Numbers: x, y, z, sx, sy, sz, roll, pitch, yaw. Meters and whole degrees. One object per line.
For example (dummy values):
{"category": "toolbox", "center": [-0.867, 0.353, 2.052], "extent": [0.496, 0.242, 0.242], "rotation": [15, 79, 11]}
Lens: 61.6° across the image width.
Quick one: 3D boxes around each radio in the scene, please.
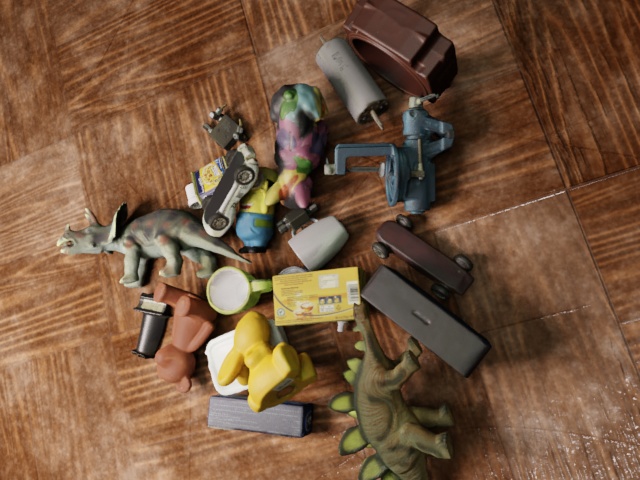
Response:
{"category": "radio", "center": [0.189, 0.139, 0.958], "extent": [0.230, 0.131, 0.073], "rotation": [39, 94, 17]}

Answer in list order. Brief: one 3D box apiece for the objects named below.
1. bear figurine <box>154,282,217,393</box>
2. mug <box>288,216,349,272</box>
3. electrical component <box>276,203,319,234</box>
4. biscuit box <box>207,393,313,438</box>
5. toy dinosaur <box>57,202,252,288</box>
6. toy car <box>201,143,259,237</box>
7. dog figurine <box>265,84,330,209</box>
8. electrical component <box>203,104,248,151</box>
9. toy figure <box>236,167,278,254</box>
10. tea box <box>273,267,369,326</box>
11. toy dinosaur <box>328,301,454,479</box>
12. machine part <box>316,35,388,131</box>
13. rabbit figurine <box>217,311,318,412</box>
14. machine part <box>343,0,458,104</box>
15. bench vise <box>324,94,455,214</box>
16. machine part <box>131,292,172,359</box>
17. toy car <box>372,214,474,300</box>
{"category": "bear figurine", "center": [-0.294, 0.202, 1.097], "extent": [0.120, 0.131, 0.195], "rotation": [23, 84, 39]}
{"category": "mug", "center": [-0.002, -0.003, 1.069], "extent": [0.107, 0.080, 0.110], "rotation": [-35, 49, 1]}
{"category": "electrical component", "center": [-0.047, -0.048, 1.091], "extent": [0.094, 0.063, 0.021], "rotation": [-35, 114, 1]}
{"category": "biscuit box", "center": [-0.117, 0.343, 1.056], "extent": [0.203, 0.059, 0.062], "rotation": [2, 82, 17]}
{"category": "toy dinosaur", "center": [-0.337, -0.004, 1.145], "extent": [0.405, 0.131, 0.192], "rotation": [-8, 81, 9]}
{"category": "toy car", "center": [-0.176, -0.096, 1.055], "extent": [0.201, 0.056, 0.074], "rotation": [-56, 43, 25]}
{"category": "dog figurine", "center": [-0.050, -0.167, 1.043], "extent": [0.109, 0.191, 0.219], "rotation": [5, 61, 10]}
{"category": "electrical component", "center": [-0.205, -0.243, 1.171], "extent": [0.078, 0.045, 0.102], "rotation": [-43, 73, 5]}
{"category": "toy figure", "center": [-0.129, -0.061, 1.107], "extent": [0.082, 0.089, 0.180], "rotation": [3, 92, 17]}
{"category": "tea box", "center": [0.001, 0.108, 1.012], "extent": [0.170, 0.068, 0.098], "rotation": [-6, 79, 17]}
{"category": "toy dinosaur", "center": [0.133, 0.334, 0.939], "extent": [0.199, 0.105, 0.471], "rotation": [-22, 88, 23]}
{"category": "machine part", "center": [0.063, -0.321, 1.086], "extent": [0.079, 0.079, 0.243], "rotation": [-33, 76, 10]}
{"category": "rabbit figurine", "center": [-0.108, 0.218, 0.995], "extent": [0.162, 0.121, 0.173], "rotation": [-42, 60, 17]}
{"category": "machine part", "center": [0.151, -0.352, 1.001], "extent": [0.202, 0.201, 0.087], "rotation": [40, 97, 17]}
{"category": "bench vise", "center": [0.128, -0.158, 1.008], "extent": [0.241, 0.129, 0.223], "rotation": [-2, 106, -2]}
{"category": "machine part", "center": [-0.369, 0.186, 1.165], "extent": [0.084, 0.039, 0.138], "rotation": [6, 82, 8]}
{"category": "toy car", "center": [0.193, 0.033, 1.013], "extent": [0.202, 0.053, 0.089], "rotation": [35, 74, 17]}
